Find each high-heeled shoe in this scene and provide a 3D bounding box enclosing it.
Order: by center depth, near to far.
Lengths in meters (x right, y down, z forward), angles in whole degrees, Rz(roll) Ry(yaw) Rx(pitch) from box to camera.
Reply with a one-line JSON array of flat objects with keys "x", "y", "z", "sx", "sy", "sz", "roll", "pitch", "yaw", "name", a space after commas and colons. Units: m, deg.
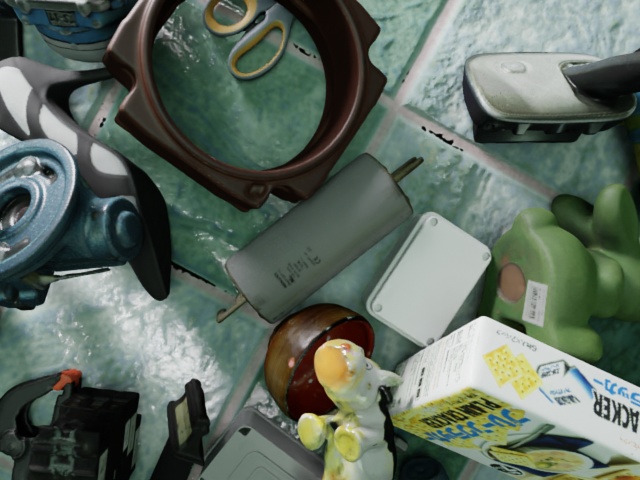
[{"x": -0.230, "y": -0.050, "z": 0.491, "sx": 0.145, "sy": 0.086, "sz": 0.248, "roll": -15, "pitch": 89, "yaw": 1, "name": "high-heeled shoe"}]

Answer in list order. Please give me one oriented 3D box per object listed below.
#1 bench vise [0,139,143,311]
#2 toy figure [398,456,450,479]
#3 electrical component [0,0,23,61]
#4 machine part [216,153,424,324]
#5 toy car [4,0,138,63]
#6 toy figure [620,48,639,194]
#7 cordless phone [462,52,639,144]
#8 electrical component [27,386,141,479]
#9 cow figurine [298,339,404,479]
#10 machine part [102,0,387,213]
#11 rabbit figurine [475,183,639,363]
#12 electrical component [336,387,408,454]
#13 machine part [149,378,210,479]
[{"x": -0.265, "y": -0.027, "z": 0.396, "sx": 0.224, "sy": 0.240, "sz": 0.129, "roll": 5, "pitch": 64, "yaw": 21, "name": "bench vise"}, {"x": 0.113, "y": 0.296, "z": 0.533, "sx": 0.058, "sy": 0.064, "sz": 0.154, "roll": -16, "pitch": 100, "yaw": -39, "name": "toy figure"}, {"x": -0.302, "y": -0.225, "z": 0.493, "sx": 0.075, "sy": 0.048, "sz": 0.119, "roll": 3, "pitch": 91, "yaw": -2, "name": "electrical component"}, {"x": -0.001, "y": -0.002, "z": 0.502, "sx": 0.243, "sy": 0.079, "sz": 0.079, "roll": -38, "pitch": 94, "yaw": -1, "name": "machine part"}, {"x": -0.200, "y": -0.209, "z": 0.467, "sx": 0.109, "sy": 0.102, "sz": 0.162, "roll": 0, "pitch": 48, "yaw": -7, "name": "toy car"}, {"x": 0.338, "y": -0.098, "z": 0.514, "sx": 0.089, "sy": 0.082, "sz": 0.180, "roll": -23, "pitch": 98, "yaw": 10, "name": "toy figure"}, {"x": 0.211, "y": -0.130, "z": 0.454, "sx": 0.147, "sy": 0.184, "sz": 0.088, "roll": -1, "pitch": 98, "yaw": -3, "name": "cordless phone"}, {"x": -0.204, "y": 0.197, "z": 0.474, "sx": 0.058, "sy": 0.134, "sz": 0.114, "roll": 9, "pitch": 89, "yaw": -3, "name": "electrical component"}, {"x": 0.035, "y": 0.161, "z": 0.463, "sx": 0.068, "sy": 0.098, "sz": 0.167, "roll": 14, "pitch": 104, "yaw": 41, "name": "cow figurine"}, {"x": -0.059, "y": -0.141, "z": 0.459, "sx": 0.201, "sy": 0.087, "sz": 0.201, "roll": 37, "pitch": 82, "yaw": -21, "name": "machine part"}, {"x": 0.250, "y": 0.031, "z": 0.516, "sx": 0.170, "sy": 0.121, "sz": 0.159, "roll": 3, "pitch": 86, "yaw": -21, "name": "rabbit figurine"}, {"x": 0.059, "y": 0.172, "z": 0.542, "sx": 0.094, "sy": 0.021, "sz": 0.063, "roll": 35, "pitch": 90, "yaw": -3, "name": "electrical component"}, {"x": -0.139, "y": 0.207, "z": 0.514, "sx": 0.039, "sy": 0.084, "sz": 0.138, "roll": 19, "pitch": 102, "yaw": -31, "name": "machine part"}]
